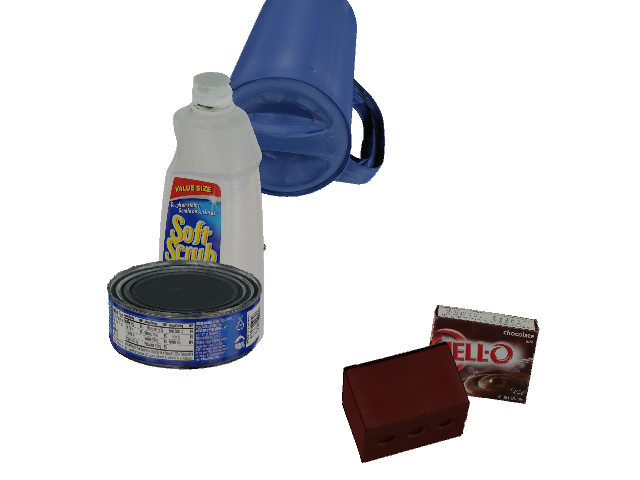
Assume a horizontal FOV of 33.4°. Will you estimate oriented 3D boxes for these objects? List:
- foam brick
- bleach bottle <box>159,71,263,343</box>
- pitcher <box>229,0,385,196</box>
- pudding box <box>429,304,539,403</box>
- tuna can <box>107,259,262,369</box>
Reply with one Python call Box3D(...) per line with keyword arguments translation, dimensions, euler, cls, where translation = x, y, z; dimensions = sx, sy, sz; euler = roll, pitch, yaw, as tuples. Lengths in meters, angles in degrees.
Box3D(translation=(0.058, 0.113, 0.747), dimensions=(0.078, 0.051, 0.053), euler=(-14, -36, -10), cls="foam brick")
Box3D(translation=(-0.094, -0.022, 0.887), dimensions=(0.103, 0.251, 0.068), euler=(26, 40, 30), cls="bleach bottle")
Box3D(translation=(-0.016, -0.159, 1.079), dimensions=(0.145, 0.149, 0.242), euler=(-9, 37, 15), cls="pitcher")
Box3D(translation=(0.175, 0.123, 1.161), dimensions=(0.113, 0.090, 0.039), euler=(7, 23, 4), cls="pudding box")
Box3D(translation=(-0.076, 0.040, 0.599), dimensions=(0.086, 0.034, 0.086), euler=(3, 18, -1), cls="tuna can")
